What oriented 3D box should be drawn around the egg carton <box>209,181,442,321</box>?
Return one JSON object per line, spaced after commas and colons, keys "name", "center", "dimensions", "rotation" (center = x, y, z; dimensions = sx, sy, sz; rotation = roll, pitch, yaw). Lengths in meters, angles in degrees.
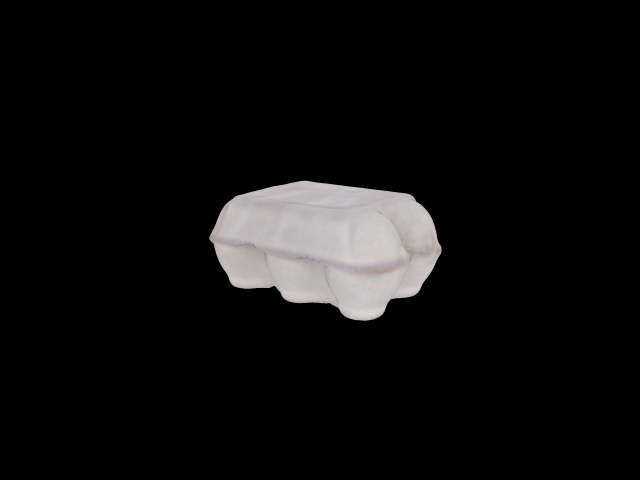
{"name": "egg carton", "center": [0.004, 0.001, 0.400], "dimensions": [0.149, 0.069, 0.107], "rotation": [10, 18, 33]}
